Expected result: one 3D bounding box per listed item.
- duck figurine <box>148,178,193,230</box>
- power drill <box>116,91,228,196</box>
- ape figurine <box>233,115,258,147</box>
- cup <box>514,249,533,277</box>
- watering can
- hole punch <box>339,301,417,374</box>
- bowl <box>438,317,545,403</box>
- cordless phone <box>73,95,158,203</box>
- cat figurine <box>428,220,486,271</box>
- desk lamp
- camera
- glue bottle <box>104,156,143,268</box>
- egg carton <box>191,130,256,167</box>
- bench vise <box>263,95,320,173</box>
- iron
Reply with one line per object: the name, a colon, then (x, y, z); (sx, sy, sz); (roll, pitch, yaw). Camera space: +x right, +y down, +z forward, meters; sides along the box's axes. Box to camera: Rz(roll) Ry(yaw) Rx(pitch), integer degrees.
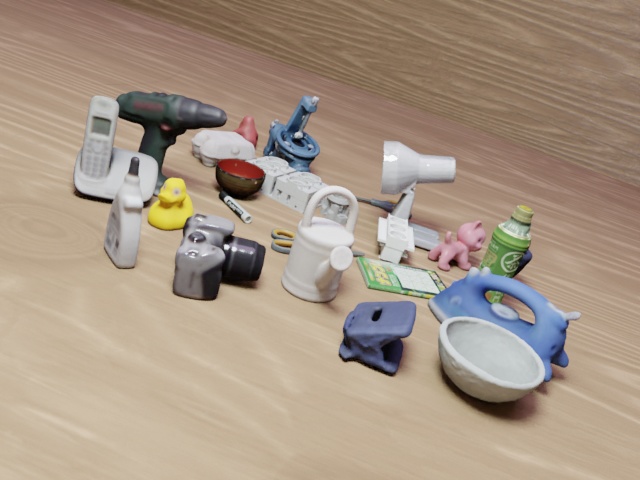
duck figurine: (-0.271, -0.075, 1.066); (0.077, 0.086, 0.105); (23, 25, 10)
power drill: (-0.307, -0.196, 1.147); (0.229, 0.208, 0.076); (21, 24, 7)
ape figurine: (-0.202, -0.299, 1.581); (0.078, 0.092, 0.076); (7, 26, -23)
cup: (0.400, 0.058, 1.242); (0.091, 0.095, 0.118); (22, 24, 8)
watering can: (0.011, 0.004, 0.964); (0.101, 0.194, 0.172); (-4, 32, -40)
hole punch: (0.088, 0.133, 0.870); (0.101, 0.091, 0.109); (21, 24, 6)
bowl: (0.249, 0.193, 0.874); (0.167, 0.075, 0.167); (15, 24, -7)
cordless phone: (-0.372, -0.166, 1.067); (0.148, 0.185, 0.094); (8, 26, -21)
cat figurine: (0.315, 0.003, 1.271); (0.128, 0.118, 0.067); (-1, 30, -35)
desk lamp: (0.212, -0.108, 1.317); (0.203, 0.213, 0.118); (17, 24, -1)
camera: (-0.157, 0.023, 0.920); (0.137, 0.101, 0.143); (13, 25, -11)
glue bottle: (-0.296, -0.047, 0.883); (0.037, 0.173, 0.078); (-3, 31, -38)
egg carton: (-0.239, -0.226, 1.427); (0.151, 0.069, 0.107); (-5, 33, -41)
bench vise: (-0.077, -0.283, 1.477); (0.206, 0.220, 0.122); (33, 28, 31)
iron: (0.311, 0.123, 0.985); (0.257, 0.141, 0.119); (35, 29, 32)
